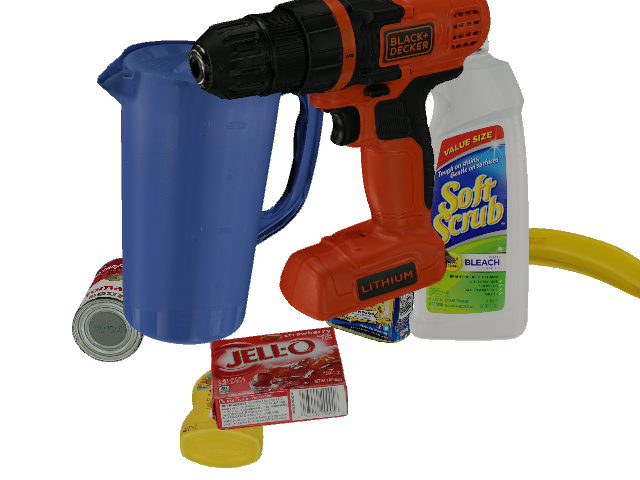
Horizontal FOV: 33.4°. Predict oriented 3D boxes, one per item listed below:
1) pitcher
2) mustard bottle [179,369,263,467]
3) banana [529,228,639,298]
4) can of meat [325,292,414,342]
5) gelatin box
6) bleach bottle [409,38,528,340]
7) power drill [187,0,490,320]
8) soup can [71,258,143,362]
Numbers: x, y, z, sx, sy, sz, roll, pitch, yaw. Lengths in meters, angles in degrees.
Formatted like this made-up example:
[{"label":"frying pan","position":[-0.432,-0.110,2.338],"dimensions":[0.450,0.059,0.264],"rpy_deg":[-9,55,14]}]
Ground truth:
[{"label":"pitcher","position":[-0.097,-0.040,0.903],"dimensions":[0.149,0.243,0.144],"rpy_deg":[16,25,19]},{"label":"mustard bottle","position":[-0.112,0.201,1.315],"dimensions":[0.096,0.058,0.191],"rpy_deg":[1,25,2]},{"label":"banana","position":[0.244,0.021,1.043],"dimensions":[0.198,0.037,0.069],"rpy_deg":[10,47,25]},{"label":"can of meat","position":[0.055,0.059,1.181],"dimensions":[0.102,0.084,0.057],"rpy_deg":[16,26,27]},{"label":"gelatin box","position":[-0.030,0.092,0.722],"dimensions":[0.089,0.030,0.073],"rpy_deg":[-6,26,-3]},{"label":"bleach bottle","position":[0.117,-0.046,0.873],"dimensions":[0.103,0.251,0.068],"rpy_deg":[-1,15,16]},{"label":"power drill","position":[0.014,-0.050,0.613],"dimensions":[0.184,0.188,0.057],"rpy_deg":[-15,33,-26]},{"label":"soup can","position":[-0.197,0.066,1.032],"dimensions":[0.068,0.068,0.102],"rpy_deg":[0,20,1]}]
